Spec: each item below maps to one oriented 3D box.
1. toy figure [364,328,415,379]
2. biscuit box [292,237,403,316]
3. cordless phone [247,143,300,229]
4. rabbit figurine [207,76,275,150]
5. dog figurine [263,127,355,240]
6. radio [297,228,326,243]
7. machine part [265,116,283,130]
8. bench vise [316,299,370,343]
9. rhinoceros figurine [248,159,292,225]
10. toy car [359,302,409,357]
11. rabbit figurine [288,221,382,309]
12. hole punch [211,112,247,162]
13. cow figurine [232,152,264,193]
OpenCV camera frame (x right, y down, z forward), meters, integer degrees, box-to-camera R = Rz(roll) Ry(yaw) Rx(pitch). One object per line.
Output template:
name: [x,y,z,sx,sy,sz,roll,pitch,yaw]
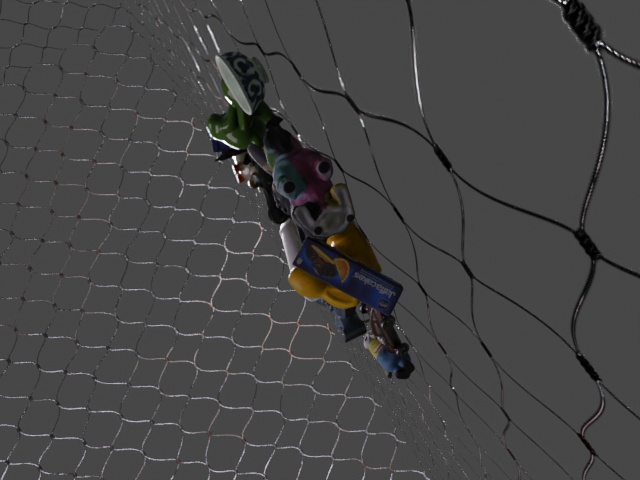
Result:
toy figure: [0.177,0.293,1.383,0.180,0.082,0.089,41,160,55]
biscuit box: [0.053,0.064,0.990,0.203,0.062,0.059,28,-175,6]
cordless phone: [-0.084,-0.123,1.155,0.184,0.089,0.146,40,169,12]
rabbit figurine: [-0.175,-0.282,1.158,0.159,0.121,0.170,47,152,37]
dog figurine: [-0.035,-0.114,1.007,0.191,0.108,0.219,59,177,-30]
radio: [0.021,0.033,1.228,0.131,0.073,0.230,84,160,-60]
machine part: [-0.073,-0.197,1.133,0.084,0.039,0.138,56,175,46]
bench vise: [0.043,0.142,1.427,0.241,0.129,0.223,57,175,34]
rhinoceros figurine: [-0.123,-0.131,1.354,0.112,0.073,0.190,-21,-84,-57]
toy car: [0.147,0.209,1.254,0.089,0.053,0.201,38,167,40]
rabbit figurine: [0.025,0.063,1.077,0.162,0.173,0.122,61,168,4]
hole punch: [-0.220,-0.271,1.379,0.092,0.142,0.116,56,148,2]
cow figurine: [-0.174,-0.208,1.473,0.085,0.127,0.195,71,178,-57]
